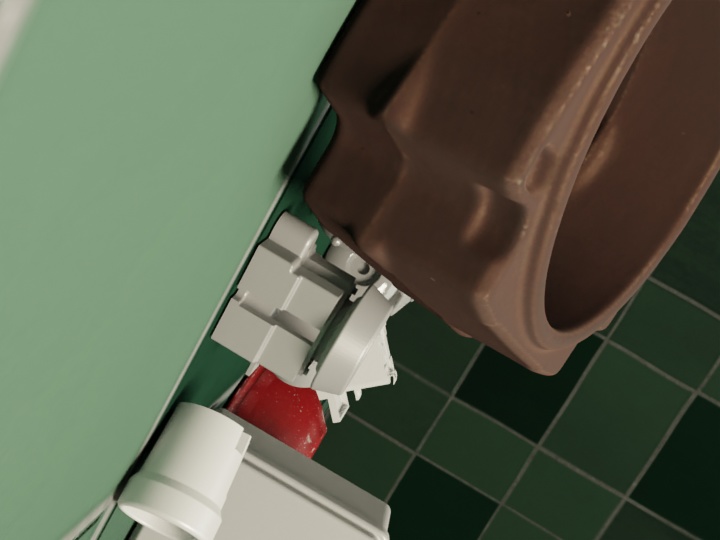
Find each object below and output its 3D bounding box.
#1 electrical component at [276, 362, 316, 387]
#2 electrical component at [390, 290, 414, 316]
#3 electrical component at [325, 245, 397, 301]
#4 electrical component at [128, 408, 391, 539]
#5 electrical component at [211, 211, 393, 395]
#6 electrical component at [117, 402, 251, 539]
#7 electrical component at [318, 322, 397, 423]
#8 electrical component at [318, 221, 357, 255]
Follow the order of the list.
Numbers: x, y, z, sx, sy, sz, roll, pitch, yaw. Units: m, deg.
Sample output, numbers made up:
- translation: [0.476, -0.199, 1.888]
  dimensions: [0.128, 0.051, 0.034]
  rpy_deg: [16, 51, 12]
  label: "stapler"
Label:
- translation: [-0.026, 0.030, 0.550]
  dimensions: [0.043, 0.043, 0.081]
  rpy_deg: [-58, 176, -20]
  label: "electrical component"
- translation: [0.050, -0.026, 0.753]
  dimensions: [0.109, 0.056, 0.108]
  rpy_deg: [-38, 174, -9]
  label: "electrical component"
- translation: [0.000, 0.000, 0.666]
  dimensions: [0.048, 0.048, 0.062]
  rpy_deg: [-59, -177, -4]
  label: "electrical component"
- translation: [-0.056, 0.143, 0.534]
  dimensions: [0.108, 0.109, 0.056]
  rpy_deg: [-60, 179, 8]
  label: "electrical component"
- translation: [-0.021, 0.018, 0.430]
  dimensions: [0.066, 0.055, 0.048]
  rpy_deg: [-61, 176, 18]
  label: "electrical component"
- translation: [-0.068, 0.081, 0.428]
  dimensions: [0.040, 0.040, 0.046]
  rpy_deg: [113, 2, -65]
  label: "electrical component"
- translation: [-0.009, 0.062, 0.762]
  dimensions: [0.042, 0.064, 0.081]
  rpy_deg: [-42, 121, -78]
  label: "electrical component"
- translation: [0.007, -0.037, 0.460]
  dimensions: [0.079, 0.043, 0.077]
  rpy_deg: [-54, 174, -51]
  label: "electrical component"
